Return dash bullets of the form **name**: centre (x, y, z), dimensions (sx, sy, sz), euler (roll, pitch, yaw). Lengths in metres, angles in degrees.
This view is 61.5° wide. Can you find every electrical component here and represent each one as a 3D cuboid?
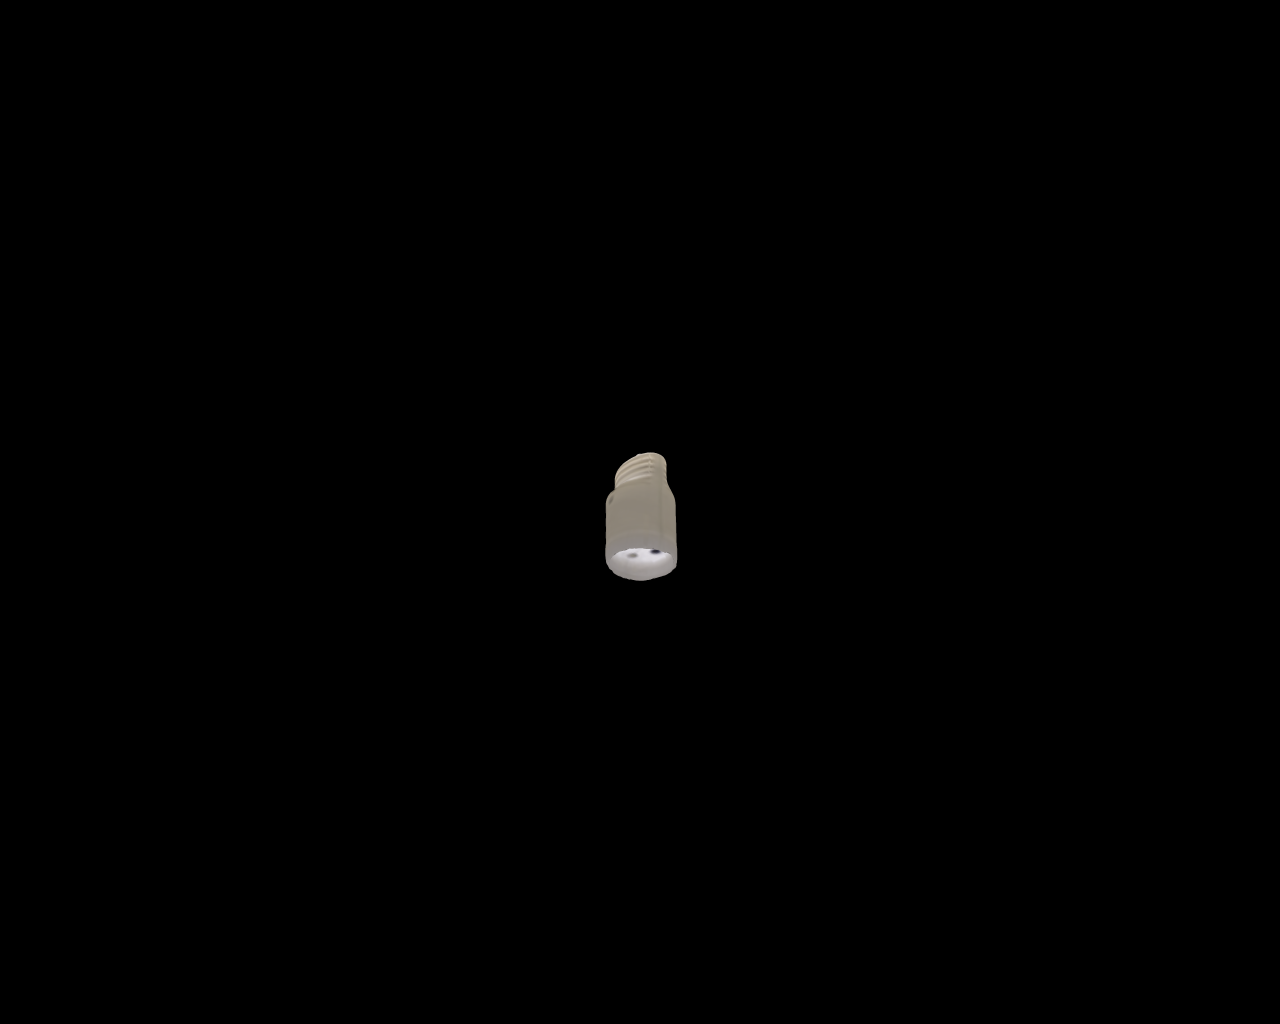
- **electrical component**: centre (0.001, -0.003, 0.650), dimensions (0.043, 0.081, 0.043), euler (0, -31, 0)
